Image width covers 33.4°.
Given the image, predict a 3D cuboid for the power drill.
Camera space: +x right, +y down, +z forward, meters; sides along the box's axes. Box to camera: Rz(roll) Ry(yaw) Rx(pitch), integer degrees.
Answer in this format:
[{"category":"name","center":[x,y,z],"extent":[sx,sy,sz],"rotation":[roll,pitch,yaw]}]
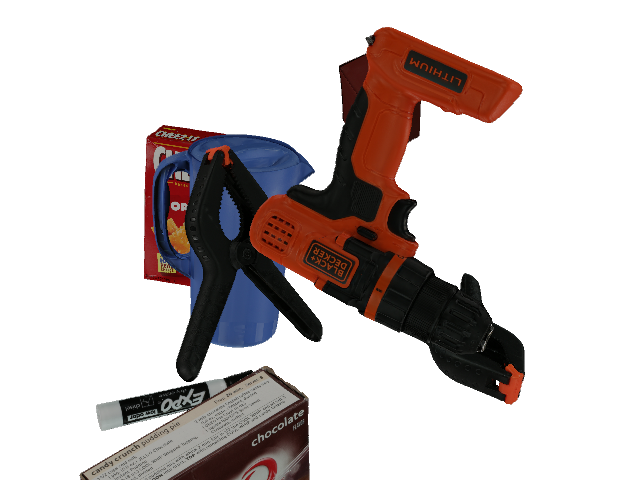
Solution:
[{"category":"power drill","center":[0.062,-0.035,0.722],"extent":[0.184,0.188,0.057],"rotation":[27,10,12]}]

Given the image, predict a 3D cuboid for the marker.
[{"category":"marker","center":[-0.099,0.114,0.767],"extent":[0.121,0.020,0.020],"rotation":[-11,3,-18]}]

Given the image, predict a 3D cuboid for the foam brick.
[{"category":"foam brick","center":[0.051,-0.118,0.909],"extent":[0.053,0.051,0.078],"rotation":[-27,-28,-10]}]

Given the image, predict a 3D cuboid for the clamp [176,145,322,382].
[{"category":"clamp","center":[-0.070,0.017,0.996],"extent":[0.164,0.210,0.036],"rotation":[-4,-1,-41]}]

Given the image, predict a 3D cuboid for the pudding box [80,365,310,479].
[{"category":"pudding box","center":[-0.057,0.126,0.523],"extent":[0.113,0.090,0.039],"rotation":[-30,46,-33]}]

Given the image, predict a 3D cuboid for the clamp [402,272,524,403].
[{"category":"clamp","center":[0.129,0.079,0.931],"extent":[0.120,0.039,0.172],"rotation":[-19,39,-29]}]

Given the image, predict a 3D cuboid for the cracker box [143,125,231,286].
[{"category":"cracker box","center":[-0.159,-0.040,1.483],"extent":[0.164,0.214,0.072],"rotation":[9,23,11]}]

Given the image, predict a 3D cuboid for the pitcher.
[{"category":"pitcher","center":[-0.108,0.001,1.283],"extent":[0.149,0.243,0.144],"rotation":[20,27,29]}]
